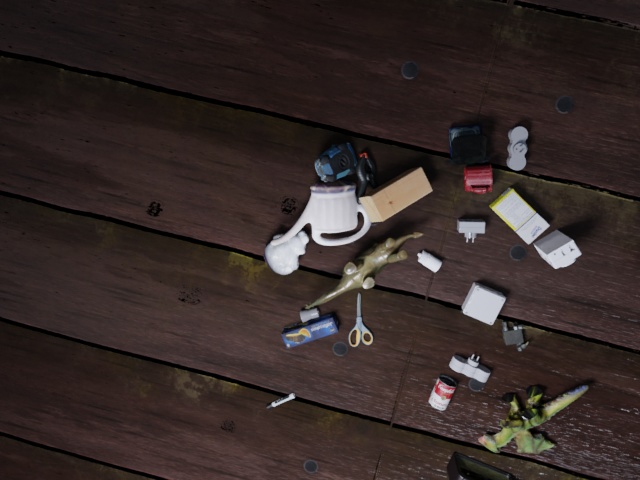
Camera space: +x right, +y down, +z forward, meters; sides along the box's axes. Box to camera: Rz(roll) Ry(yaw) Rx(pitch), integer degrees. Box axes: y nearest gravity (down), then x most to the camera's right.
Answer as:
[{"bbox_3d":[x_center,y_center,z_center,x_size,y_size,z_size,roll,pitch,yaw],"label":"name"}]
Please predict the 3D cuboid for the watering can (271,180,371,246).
[{"bbox_3d":[0.005,-0.086,1.713,0.348,0.105,0.222,-5,103,-12],"label":"watering can"}]

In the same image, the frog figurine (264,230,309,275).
[{"bbox_3d":[-0.107,0.039,1.762,0.158,0.123,0.138,-27,79,23],"label":"frog figurine"}]

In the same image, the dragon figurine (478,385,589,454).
[{"bbox_3d":[0.755,0.649,1.807,0.409,0.125,0.238,-18,116,11],"label":"dragon figurine"}]
